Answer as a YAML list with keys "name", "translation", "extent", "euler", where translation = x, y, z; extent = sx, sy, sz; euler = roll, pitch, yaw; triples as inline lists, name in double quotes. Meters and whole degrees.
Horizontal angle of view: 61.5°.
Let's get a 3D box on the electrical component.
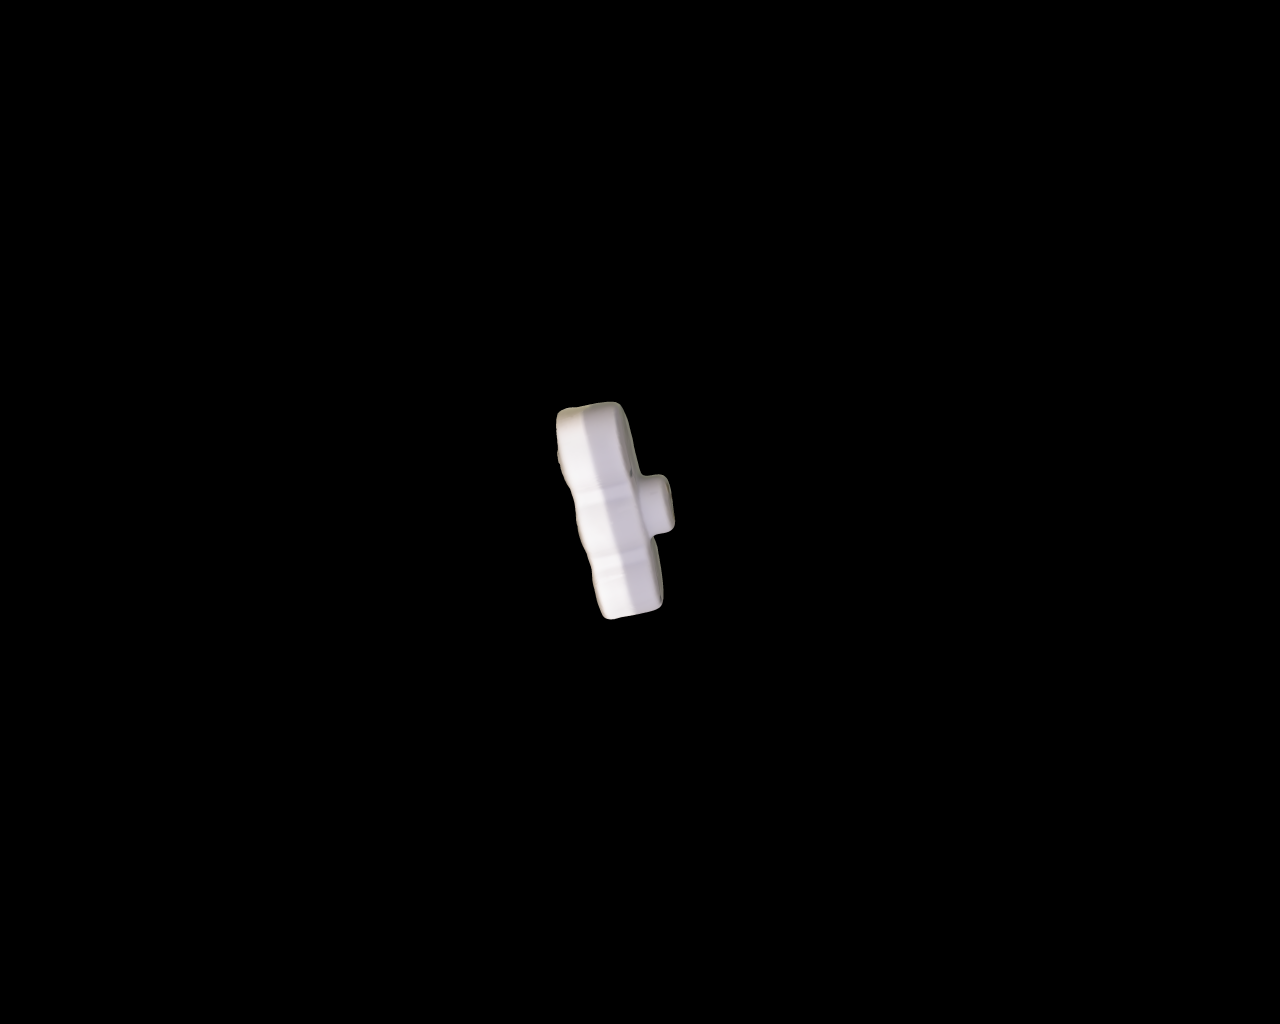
- name: "electrical component"
  translation: [0.001, -0.003, 0.650]
  extent: [0.074, 0.138, 0.052]
  euler: [-11, 24, 5]
